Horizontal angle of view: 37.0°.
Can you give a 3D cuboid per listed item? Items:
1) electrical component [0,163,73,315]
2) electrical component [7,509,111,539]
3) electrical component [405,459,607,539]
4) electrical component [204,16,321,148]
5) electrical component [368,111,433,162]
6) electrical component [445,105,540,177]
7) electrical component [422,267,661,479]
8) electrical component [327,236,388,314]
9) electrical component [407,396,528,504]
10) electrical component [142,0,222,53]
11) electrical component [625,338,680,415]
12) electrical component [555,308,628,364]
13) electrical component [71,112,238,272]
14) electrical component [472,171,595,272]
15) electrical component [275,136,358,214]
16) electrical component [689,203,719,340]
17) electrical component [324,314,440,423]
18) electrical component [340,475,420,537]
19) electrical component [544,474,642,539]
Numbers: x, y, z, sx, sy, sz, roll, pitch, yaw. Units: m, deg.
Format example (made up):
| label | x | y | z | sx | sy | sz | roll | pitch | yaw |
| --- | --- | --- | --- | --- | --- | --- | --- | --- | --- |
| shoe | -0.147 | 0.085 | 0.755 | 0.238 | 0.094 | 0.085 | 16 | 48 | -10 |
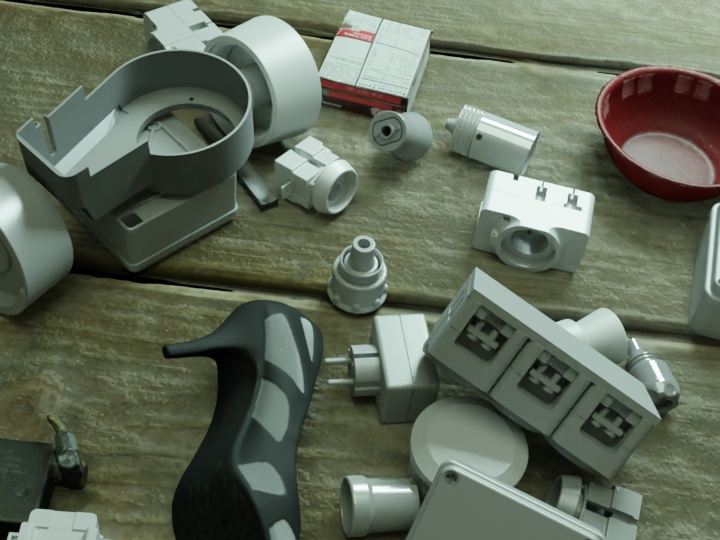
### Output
| label | x | y | z | sx | sy | sz | roll | pitch | yaw |
| --- | --- | --- | --- | --- | --- | --- | --- | --- | --- |
| electrical component | -0.260 | -0.028 | 0.799 | 0.108 | 0.108 | 0.060 | 34 | 48 | 20 |
| electrical component | -0.184 | 0.208 | 0.634 | 0.079 | 0.063 | 0.121 | 5 | 49 | -3 |
| electrical component | 0.080 | 0.187 | 0.660 | 0.109 | 0.056 | 0.108 | 25 | 87 | 13 |
| electrical component | -0.092 | -0.157 | 0.921 | 0.108 | 0.108 | 0.060 | 40 | 48 | 24 |
| electrical component | 0.033 | -0.118 | 0.931 | 0.044 | 0.044 | 0.065 | 29 | 12 | 17 |
| electrical component | 0.115 | -0.117 | 0.962 | 0.081 | 0.043 | 0.043 | 23 | 51 | 12 |
| electrical component | 0.123 | 0.072 | 0.747 | 0.150 | 0.061 | 0.089 | 35 | 12 | 0 |
| electrical component | 0.000 | 0.000 | 0.835 | 0.048 | 0.062 | 0.048 | 4 | 50 | -4 |
| electrical component | 0.072 | 0.131 | 0.740 | 0.080 | 0.051 | 0.080 | 4 | 49 | -4 |
| electrical component | -0.160 | -0.200 | 0.992 | 0.056 | 0.050 | 0.089 | -27 | 58 | -27 |
| electrical component | 0.218 | 0.078 | 0.816 | 0.035 | 0.035 | 0.061 | -6 | 48 | -12 |
| electrical component | 0.169 | 0.057 | 0.820 | 0.055 | 0.045 | 0.045 | -15 | 53 | -19 |
| electrical component | -0.173 | -0.068 | 0.874 | 0.109 | 0.056 | 0.109 | -33 | 61 | -30 |
| electrical component | 0.143 | -0.037 | 0.893 | 0.089 | 0.050 | 0.055 | 14 | 50 | 5 |
| electrical component | -0.036 | -0.077 | 0.908 | 0.055 | 0.048 | 0.066 | 31 | 53 | 28 |
| electrical component | 0.318 | 0.002 | 0.878 | 0.078 | 0.057 | 0.113 | 16 | 50 | 6 |
| electrical component | 0.012 | 0.073 | 0.785 | 0.077 | 0.047 | 0.065 | -2 | 50 | -9 |
| electrical component | 0.013 | 0.157 | 0.719 | 0.046 | 0.040 | 0.040 | 1 | 50 | -14 |
| electrical component | 0.154 | 0.168 | 0.725 | 0.055 | 0.048 | 0.066 | 22 | 50 | 1 |
